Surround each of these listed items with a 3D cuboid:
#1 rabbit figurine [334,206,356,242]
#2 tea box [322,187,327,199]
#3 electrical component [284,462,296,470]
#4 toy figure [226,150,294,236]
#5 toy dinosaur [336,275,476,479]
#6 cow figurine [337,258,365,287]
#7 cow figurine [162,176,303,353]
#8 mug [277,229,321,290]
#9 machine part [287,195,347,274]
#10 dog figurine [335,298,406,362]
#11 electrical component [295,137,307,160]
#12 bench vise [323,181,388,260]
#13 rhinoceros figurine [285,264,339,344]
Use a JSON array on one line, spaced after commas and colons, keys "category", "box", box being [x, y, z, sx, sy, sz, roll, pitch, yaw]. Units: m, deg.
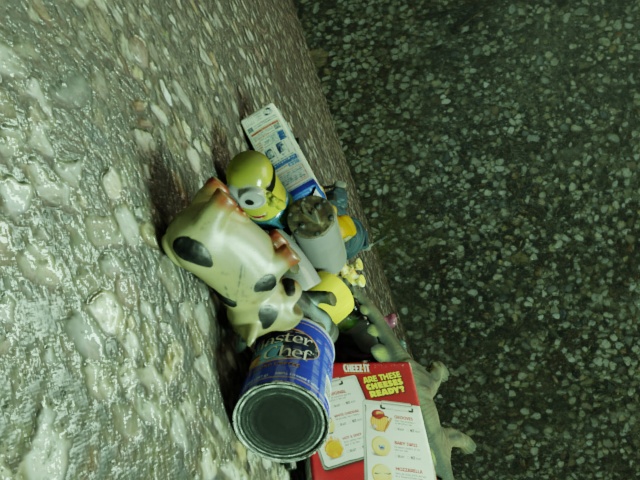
[{"category": "rabbit figurine", "box": [-0.025, -0.048, 1.132, 0.173, 0.122, 0.162, 59, 17, 12]}, {"category": "tea box", "box": [-0.006, -0.041, 1.260, 0.098, 0.068, 0.169, 0, 72, -80]}, {"category": "electrical component", "box": [-0.041, 0.244, 0.687, 0.063, 0.021, 0.094, 51, 22, -62]}, {"category": "toy figure", "box": [-0.090, -0.068, 0.837, 0.180, 0.082, 0.089, 46, 31, -63]}, {"category": "toy dinosaur", "box": [0.156, 0.272, 0.963, 0.198, 0.105, 0.471, 0, 60, -58]}, {"category": "cow figurine", "box": [0.024, 0.079, 1.179, 0.167, 0.098, 0.068, 8, 67, -57]}, {"category": "cow figurine", "box": [-0.088, 0.039, 0.588, 0.194, 0.127, 0.086, 45, 5, -32]}, {"category": "mug", "box": [-0.062, 0.039, 0.818, 0.107, 0.081, 0.109, 60, 17, 5]}, {"category": "machine part", "box": [-0.002, -0.003, 0.889, 0.243, 0.079, 0.079, 68, 7, -65]}, {"category": "dog figurine", "box": [0.052, 0.183, 1.092, 0.219, 0.191, 0.108, 24, 39, -27]}, {"category": "electrical component", "box": [-0.070, -0.189, 1.183, 0.119, 0.075, 0.047, -101, 166, -50]}, {"category": "bench vise", "box": [0.070, -0.036, 1.448, 0.240, 0.129, 0.223, 28, 48, -50]}, {"category": "rhinoceros figurine", "box": [-0.038, 0.106, 0.742, 0.190, 0.112, 0.073, 48, 38, -35]}]
